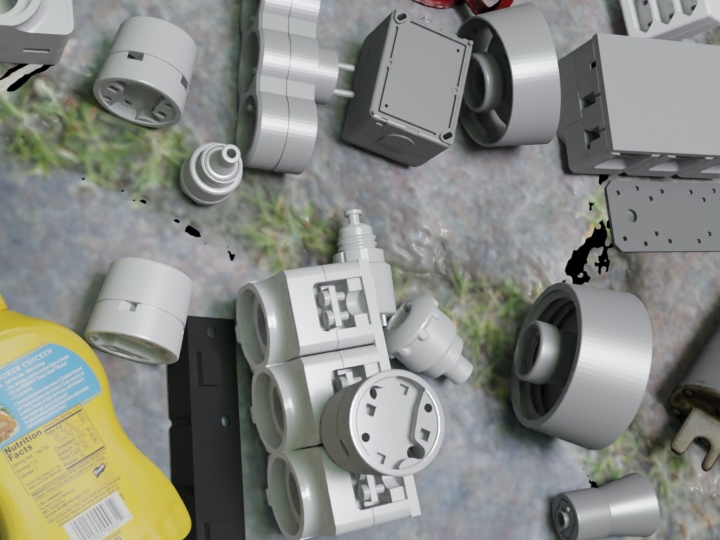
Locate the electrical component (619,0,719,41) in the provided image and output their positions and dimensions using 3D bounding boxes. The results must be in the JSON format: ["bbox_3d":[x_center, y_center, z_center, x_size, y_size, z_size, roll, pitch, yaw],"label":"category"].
[{"bbox_3d":[0.253,-0.205,0.851,0.077,0.066,0.047,0,77,-54],"label":"electrical component"}]

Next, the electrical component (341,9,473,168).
[{"bbox_3d":[0.031,-0.126,0.729,0.062,0.061,0.096,19,71,-19],"label":"electrical component"}]

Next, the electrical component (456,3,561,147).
[{"bbox_3d":[0.106,-0.133,0.747,0.064,0.099,0.099,-12,83,-20],"label":"electrical component"}]

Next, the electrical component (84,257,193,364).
[{"bbox_3d":[-0.127,0.024,0.626,0.055,0.055,0.047,20,67,-19],"label":"electrical component"}]

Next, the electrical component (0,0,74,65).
[{"bbox_3d":[-0.216,-0.155,0.625,0.089,0.056,0.050,-2,79,-25],"label":"electrical component"}]

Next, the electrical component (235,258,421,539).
[{"bbox_3d":[-0.026,0.078,0.639,0.062,0.089,0.150,-8,81,-26],"label":"electrical component"}]

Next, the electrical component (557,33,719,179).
[{"bbox_3d":[0.228,-0.120,0.817,0.150,0.062,0.089,0,78,-25],"label":"electrical component"}]

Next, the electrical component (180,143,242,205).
[{"bbox_3d":[-0.088,-0.062,0.659,0.035,0.061,0.035,6,76,-23],"label":"electrical component"}]

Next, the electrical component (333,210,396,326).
[{"bbox_3d":[0.000,0.000,0.697,0.040,0.040,0.078,-2,79,-25],"label":"electrical component"}]

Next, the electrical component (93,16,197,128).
[{"bbox_3d":[-0.130,-0.122,0.659,0.055,0.055,0.047,21,67,-19],"label":"electrical component"}]

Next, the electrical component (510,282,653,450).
[{"bbox_3d":[0.138,0.060,0.712,0.060,0.108,0.108,15,72,-15],"label":"electrical component"}]

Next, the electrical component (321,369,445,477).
[{"bbox_3d":[0.010,0.083,0.576,0.055,0.047,0.055,6,76,-23],"label":"electrical component"}]

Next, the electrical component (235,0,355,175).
[{"bbox_3d":[-0.038,-0.129,0.703,0.074,0.052,0.138,6,76,-23],"label":"electrical component"}]

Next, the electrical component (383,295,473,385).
[{"bbox_3d":[0.047,0.050,0.706,0.062,0.048,0.048,42,65,-18],"label":"electrical component"}]

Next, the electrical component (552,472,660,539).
[{"bbox_3d":[0.165,0.165,0.735,0.065,0.044,0.044,-5,80,-20],"label":"electrical component"}]
